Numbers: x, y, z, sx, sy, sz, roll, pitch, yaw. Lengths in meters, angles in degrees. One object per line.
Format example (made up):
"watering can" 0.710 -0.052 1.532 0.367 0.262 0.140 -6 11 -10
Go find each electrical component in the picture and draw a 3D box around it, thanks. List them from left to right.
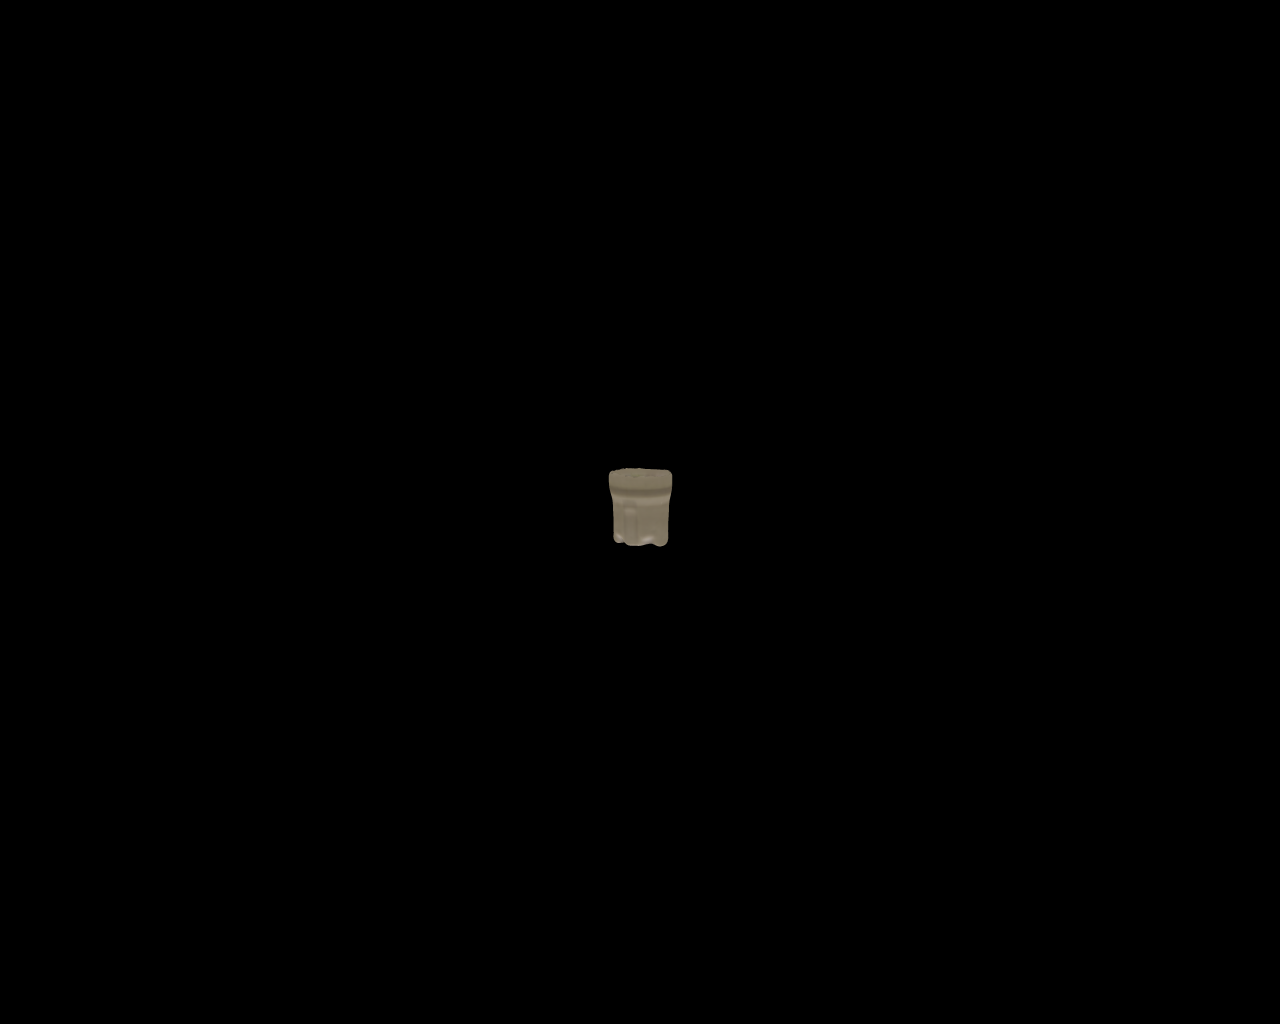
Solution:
"electrical component" 0.001 -0.003 0.650 0.040 0.046 0.040 0 11 0
